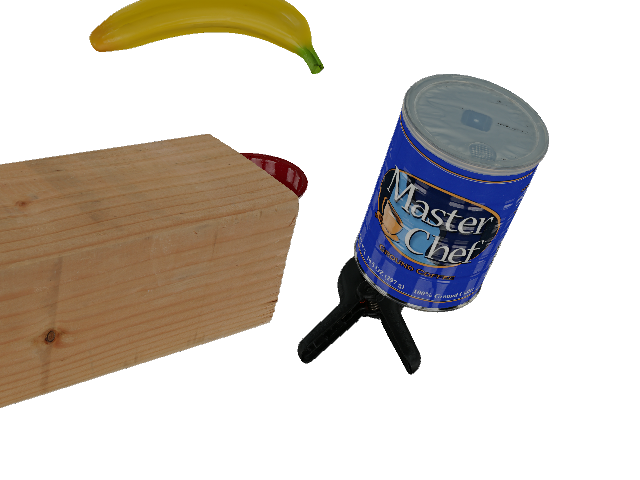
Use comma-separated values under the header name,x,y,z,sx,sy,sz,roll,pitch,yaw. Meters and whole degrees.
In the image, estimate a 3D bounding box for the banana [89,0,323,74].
name,x,y,z,sx,sy,sz,roll,pitch,yaw
banana,-0.093,-0.184,0.903,0.198,0.069,0.037,5,-33,0

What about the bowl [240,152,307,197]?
name,x,y,z,sx,sy,sz,roll,pitch,yaw
bowl,-0.097,-0.050,1.324,0.162,0.055,0.162,0,31,0

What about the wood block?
name,x,y,z,sx,sy,sz,roll,pitch,yaw
wood block,-0.122,0.011,0.575,0.205,0.091,0.090,-14,39,-43

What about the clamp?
name,x,y,z,sx,sy,sz,roll,pitch,yaw
clamp,0.060,0.066,1.074,0.120,0.171,0.039,15,-37,15

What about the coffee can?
name,x,y,z,sx,sy,sz,roll,pitch,yaw
coffee can,0.090,-0.033,0.765,0.102,0.140,0.103,9,43,-9
